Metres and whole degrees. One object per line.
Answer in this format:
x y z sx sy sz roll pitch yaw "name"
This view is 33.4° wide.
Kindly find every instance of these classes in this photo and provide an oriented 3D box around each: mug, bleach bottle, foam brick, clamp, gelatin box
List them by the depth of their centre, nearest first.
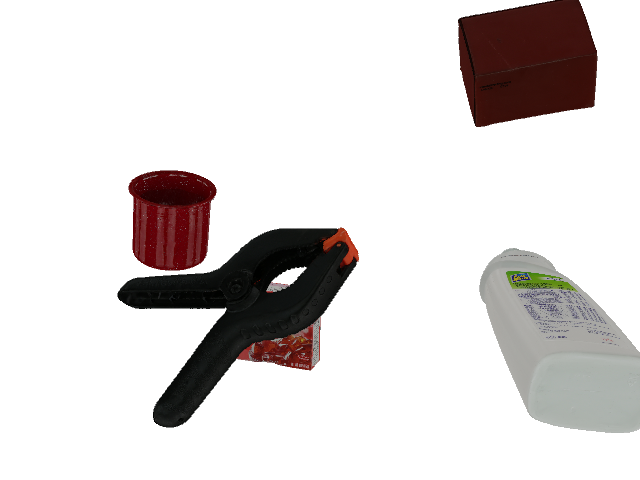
0.130 -0.113 0.676 0.078 0.051 0.053 -9 -34 3 "foam brick"
-0.053 0.050 0.706 0.171 0.120 0.039 -23 -32 11 "clamp"
0.196 0.067 0.906 0.102 0.068 0.251 6 21 -5 "bleach bottle"
-0.045 0.078 1.001 0.089 0.073 0.030 7 17 18 "gelatin box"
-0.165 -0.026 1.159 0.093 0.081 0.117 -5 30 -22 "mug"
